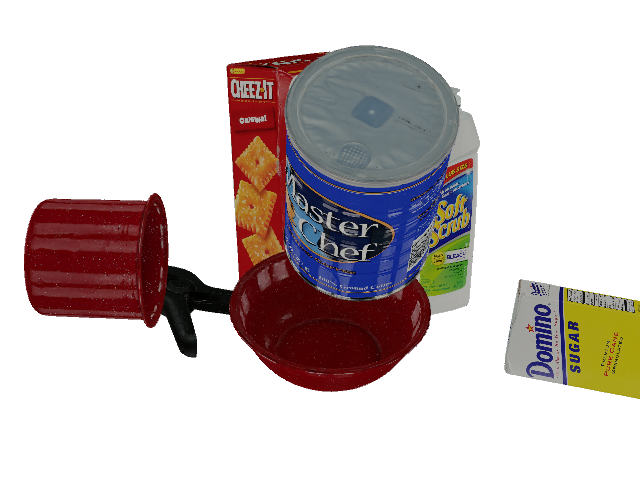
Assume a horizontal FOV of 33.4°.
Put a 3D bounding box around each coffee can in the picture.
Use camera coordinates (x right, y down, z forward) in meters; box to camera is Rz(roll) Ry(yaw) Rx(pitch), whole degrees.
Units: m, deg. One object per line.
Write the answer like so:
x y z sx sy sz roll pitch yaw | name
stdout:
0.028 -0.039 0.681 0.103 0.103 0.140 0 -32 -2 | coffee can

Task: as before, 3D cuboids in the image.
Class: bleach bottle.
0.126 -0.044 1.193 0.102 0.251 0.068 -9 22 -26 | bleach bottle

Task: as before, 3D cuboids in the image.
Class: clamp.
-0.158 0.067 1.180 0.210 0.036 0.164 20 22 27 | clamp

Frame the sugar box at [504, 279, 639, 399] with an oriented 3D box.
0.276 0.101 1.058 0.176 0.093 0.048 8 22 8 | sugar box

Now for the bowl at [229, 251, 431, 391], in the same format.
0.008 0.072 0.869 0.162 0.055 0.162 1 36 -1 | bowl

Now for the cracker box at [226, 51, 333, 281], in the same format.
-0.010 -0.073 1.056 0.072 0.214 0.163 10 18 36 | cracker box

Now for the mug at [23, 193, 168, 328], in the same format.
-0.153 0.012 0.750 0.081 0.093 0.117 2 2 3 | mug
